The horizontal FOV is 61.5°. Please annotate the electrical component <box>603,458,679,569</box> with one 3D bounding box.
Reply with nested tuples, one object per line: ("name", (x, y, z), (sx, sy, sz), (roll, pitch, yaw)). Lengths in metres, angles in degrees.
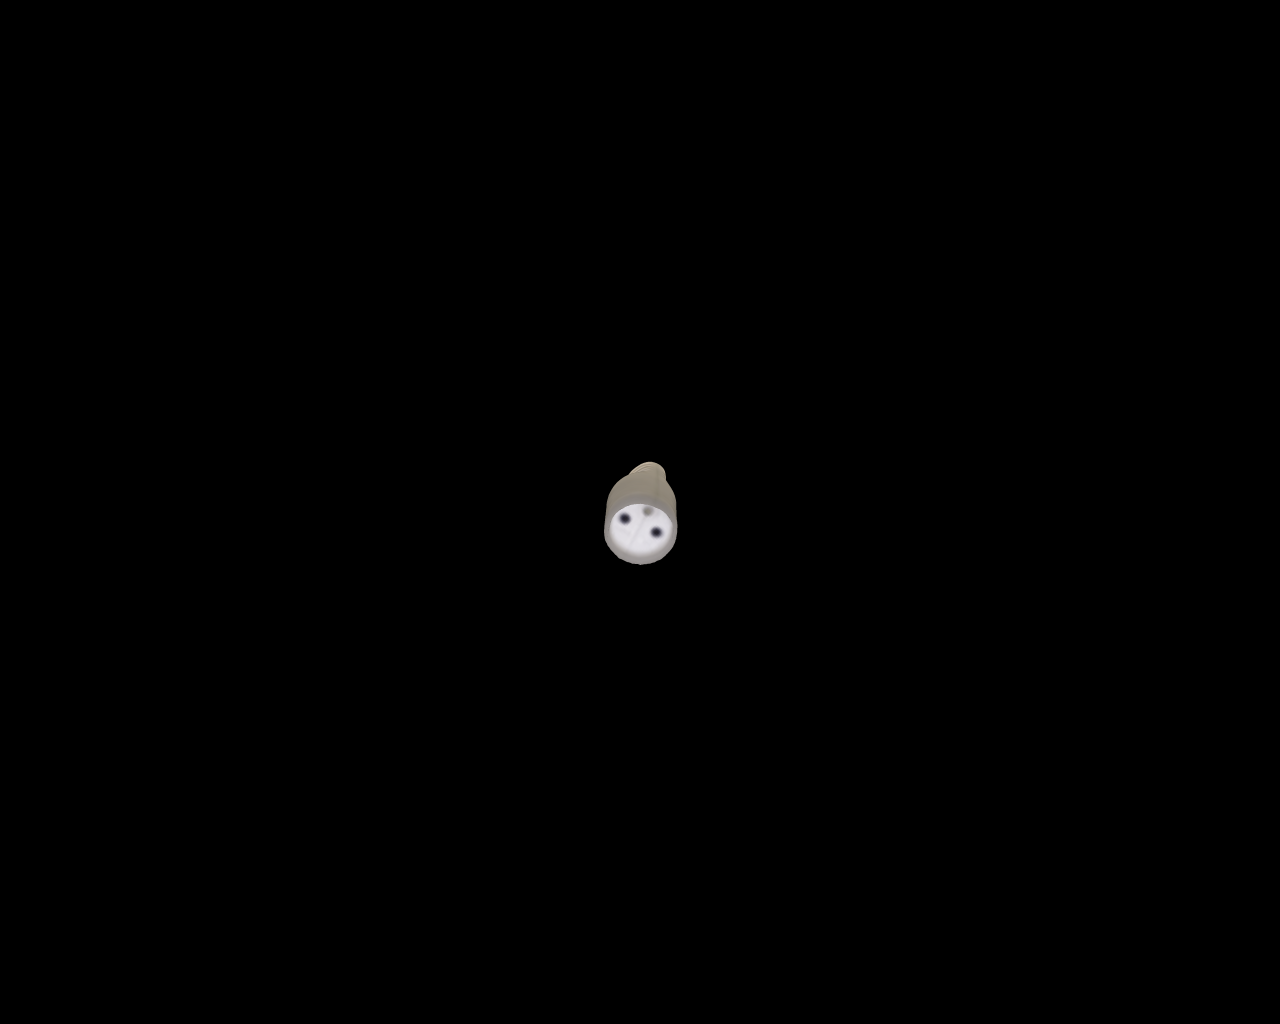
("electrical component", (0.001, -0.003, 0.650), (0.043, 0.043, 0.081), (0, 23, 0))
